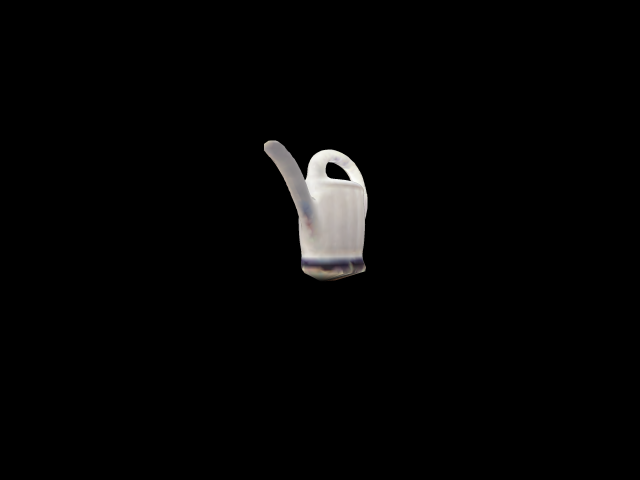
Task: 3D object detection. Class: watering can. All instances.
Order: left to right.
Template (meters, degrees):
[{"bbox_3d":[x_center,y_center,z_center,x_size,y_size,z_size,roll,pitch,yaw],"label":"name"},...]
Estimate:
[{"bbox_3d":[0.003,-0.043,0.850,0.104,0.225,0.347,-1,-2,27],"label":"watering can"}]
